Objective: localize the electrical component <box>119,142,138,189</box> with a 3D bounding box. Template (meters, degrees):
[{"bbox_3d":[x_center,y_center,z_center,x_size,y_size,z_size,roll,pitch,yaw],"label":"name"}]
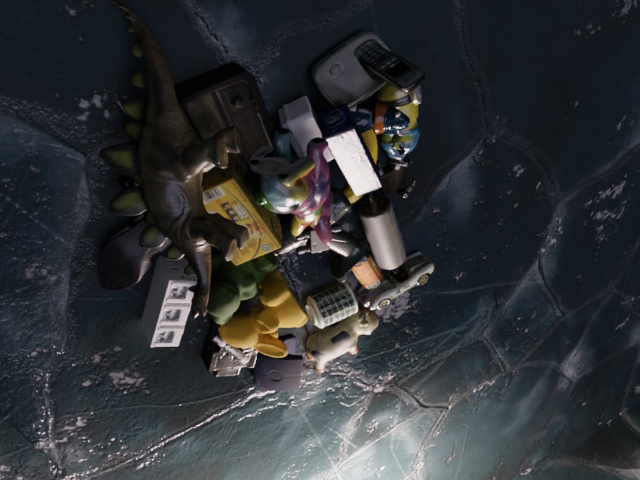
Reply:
[{"bbox_3d":[-0.284,-0.135,0.889,0.075,0.048,0.119,2,118,-33],"label":"electrical component"}]

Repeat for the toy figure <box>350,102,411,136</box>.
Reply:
[{"bbox_3d":[0.091,-0.227,1.004,0.155,0.064,0.057,0,81,9],"label":"toy figure"}]

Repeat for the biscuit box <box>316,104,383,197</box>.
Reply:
[{"bbox_3d":[0.058,-0.161,0.992,0.059,0.063,0.202,-20,148,11],"label":"biscuit box"}]

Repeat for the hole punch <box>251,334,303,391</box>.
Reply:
[{"bbox_3d":[-0.100,0.294,1.256,0.116,0.092,0.142,-8,127,-22],"label":"hole punch"}]

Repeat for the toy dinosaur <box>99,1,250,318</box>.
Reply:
[{"bbox_3d":[-0.219,-0.115,0.794,0.199,0.105,0.470,-3,96,11],"label":"toy dinosaur"}]

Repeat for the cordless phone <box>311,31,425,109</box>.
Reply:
[{"bbox_3d":[0.084,-0.272,0.928,0.146,0.184,0.088,-37,136,-5],"label":"cordless phone"}]

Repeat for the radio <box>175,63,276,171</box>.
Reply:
[{"bbox_3d":[-0.145,-0.177,0.926,0.131,0.073,0.229,-30,132,-10],"label":"radio"}]

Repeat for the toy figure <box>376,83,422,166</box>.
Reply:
[{"bbox_3d":[0.154,-0.236,1.063,0.089,0.082,0.179,-17,129,-23],"label":"toy figure"}]

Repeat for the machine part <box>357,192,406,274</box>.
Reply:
[{"bbox_3d":[0.140,-0.017,1.200,0.079,0.079,0.242,-32,131,-9],"label":"machine part"}]

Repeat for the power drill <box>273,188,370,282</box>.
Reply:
[{"bbox_3d":[-0.006,0.007,1.133,0.232,0.086,0.207,-42,125,12],"label":"power drill"}]

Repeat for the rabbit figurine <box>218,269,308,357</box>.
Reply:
[{"bbox_3d":[-0.122,0.164,1.109,0.173,0.122,0.162,-31,123,-9],"label":"rabbit figurine"}]

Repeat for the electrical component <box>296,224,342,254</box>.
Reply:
[{"bbox_3d":[-0.002,-0.003,1.061,0.094,0.021,0.063,-14,128,-14],"label":"electrical component"}]

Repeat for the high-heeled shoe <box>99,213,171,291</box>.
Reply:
[{"bbox_3d":[-0.304,-0.008,0.971,0.249,0.145,0.086,-37,102,31],"label":"high-heeled shoe"}]

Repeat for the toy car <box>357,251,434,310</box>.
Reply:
[{"bbox_3d":[0.183,0.099,1.302,0.202,0.074,0.056,-30,134,-11],"label":"toy car"}]

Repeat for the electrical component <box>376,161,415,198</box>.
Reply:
[{"bbox_3d":[0.162,-0.135,1.156,0.078,0.045,0.102,-28,130,-14],"label":"electrical component"}]

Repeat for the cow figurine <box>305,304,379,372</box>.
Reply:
[{"bbox_3d":[0.054,0.224,1.305,0.195,0.086,0.127,-25,135,-13],"label":"cow figurine"}]

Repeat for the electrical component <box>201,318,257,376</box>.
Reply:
[{"bbox_3d":[-0.195,0.236,1.180,0.115,0.058,0.134,3,117,-30],"label":"electrical component"}]

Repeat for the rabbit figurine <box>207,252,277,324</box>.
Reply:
[{"bbox_3d":[-0.180,0.084,1.011,0.121,0.170,0.159,37,118,-9],"label":"rabbit figurine"}]

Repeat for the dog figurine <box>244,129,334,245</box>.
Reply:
[{"bbox_3d":[-0.038,-0.067,0.930,0.191,0.109,0.218,-55,147,-40],"label":"dog figurine"}]

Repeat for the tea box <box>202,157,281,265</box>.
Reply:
[{"bbox_3d":[-0.145,-0.046,0.921,0.098,0.068,0.169,-20,131,12],"label":"tea box"}]
